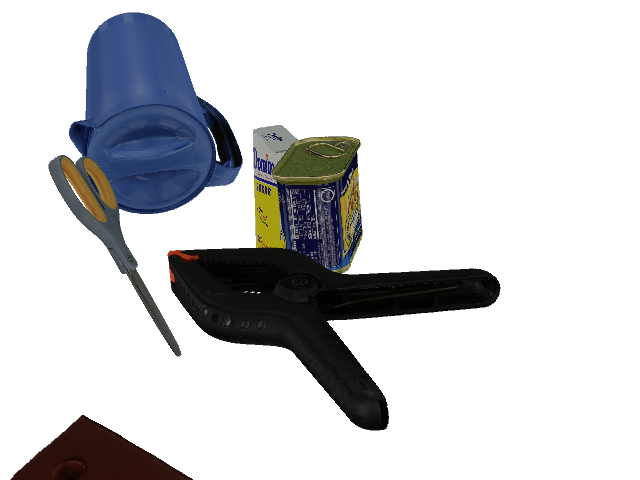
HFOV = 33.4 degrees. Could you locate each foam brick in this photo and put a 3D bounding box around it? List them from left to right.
[{"bbox_3d":[-0.085,0.121,0.445,0.078,0.051,0.052,23,45,28],"label":"foam brick"}]

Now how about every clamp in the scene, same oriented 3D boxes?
[{"bbox_3d":[-0.002,0.038,0.668,0.210,0.036,0.164,18,32,34],"label":"clamp"}]

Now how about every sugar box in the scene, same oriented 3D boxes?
[{"bbox_3d":[-0.050,-0.042,1.293,0.048,0.176,0.093,-11,26,-18],"label":"sugar box"}]

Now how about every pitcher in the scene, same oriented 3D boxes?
[{"bbox_3d":[-0.185,-0.146,1.167,0.145,0.149,0.243,-23,40,4],"label":"pitcher"}]

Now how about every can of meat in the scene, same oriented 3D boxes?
[{"bbox_3d":[0.001,-0.028,0.850,0.057,0.084,0.102,0,23,13],"label":"can of meat"}]

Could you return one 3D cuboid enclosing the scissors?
[{"bbox_3d":[-0.175,0.004,0.952,0.016,0.201,0.096,-27,22,13],"label":"scissors"}]
